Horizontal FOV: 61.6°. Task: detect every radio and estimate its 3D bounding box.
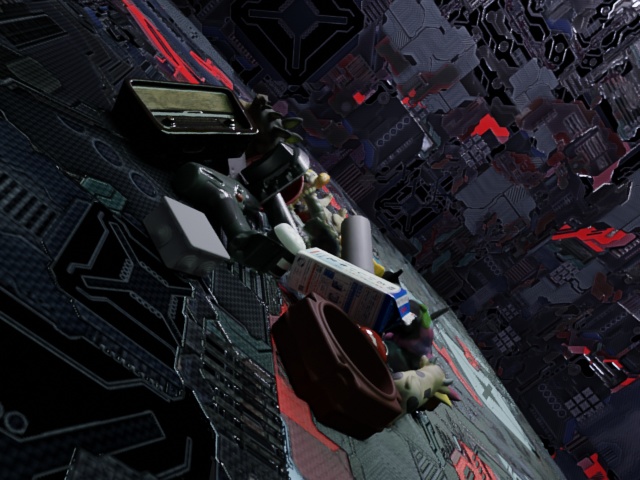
[{"bbox_3d":[-0.228,-0.208,0.945,0.229,0.073,0.131,-14,62,-48],"label":"radio"}]

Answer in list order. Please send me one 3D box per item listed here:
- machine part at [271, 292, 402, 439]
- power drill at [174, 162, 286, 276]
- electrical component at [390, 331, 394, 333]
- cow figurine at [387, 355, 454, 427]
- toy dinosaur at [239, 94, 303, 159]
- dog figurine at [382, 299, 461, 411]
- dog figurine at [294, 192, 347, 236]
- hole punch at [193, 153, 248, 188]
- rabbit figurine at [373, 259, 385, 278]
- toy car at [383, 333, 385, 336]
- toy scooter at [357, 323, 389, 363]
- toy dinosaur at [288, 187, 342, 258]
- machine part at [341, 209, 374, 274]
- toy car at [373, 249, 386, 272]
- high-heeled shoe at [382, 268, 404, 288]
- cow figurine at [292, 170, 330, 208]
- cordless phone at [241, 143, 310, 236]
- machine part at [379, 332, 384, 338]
[{"bbox_3d":[0.030,0.190,0.833,0.200,0.087,0.202,41,15,-43],"label":"machine part"},{"bbox_3d":[-0.140,-0.039,0.945,0.231,0.086,0.207,32,24,-55],"label":"power drill"},{"bbox_3d":[0.164,0.221,1.367,0.134,0.058,0.115,46,13,-22],"label":"electrical component"},{"bbox_3d":[0.175,0.279,1.017,0.085,0.127,0.194,58,15,22],"label":"cow figurine"},{"bbox_3d":[-0.145,-0.227,1.285,0.199,0.105,0.471,13,-15,-9],"label":"toy dinosaur"},{"bbox_3d":[0.223,0.258,1.162,0.219,0.191,0.108,41,14,26],"label":"dog figurine"},{"bbox_3d":[-0.022,-0.065,1.536,0.172,0.121,0.190,49,23,22],"label":"dog figurine"},{"bbox_3d":[-0.206,-0.154,1.104,0.142,0.092,0.115,-21,102,-82],"label":"hole punch"},{"bbox_3d":[0.077,0.079,1.434,0.162,0.122,0.173,44,-6,15],"label":"rabbit figurine"},{"bbox_3d":[0.076,0.159,1.219,0.201,0.056,0.074,41,11,-30],"label":"toy car"},{"bbox_3d":[0.052,0.171,1.025,0.184,0.075,0.135,53,10,34],"label":"toy scooter"},{"bbox_3d":[-0.006,-0.001,1.300,0.192,0.131,0.404,66,9,13],"label":"toy dinosaur"},{"bbox_3d":[0.090,0.027,1.309,0.079,0.079,0.243,41,36,-41],"label":"machine part"},{"bbox_3d":[0.128,0.101,1.562,0.103,0.109,0.161,-22,83,-56],"label":"toy car"},{"bbox_3d":[0.193,0.185,1.365,0.086,0.145,0.249,7,59,-18],"label":"high-heeled shoe"},{"bbox_3d":[-0.058,-0.133,1.376,0.098,0.167,0.068,52,15,5],"label":"cow figurine"},{"bbox_3d":[-0.067,-0.088,1.092,0.184,0.147,0.088,63,17,18],"label":"cordless phone"},{"bbox_3d":[0.111,0.198,1.113,0.084,0.039,0.138,61,-27,29],"label":"machine part"}]
